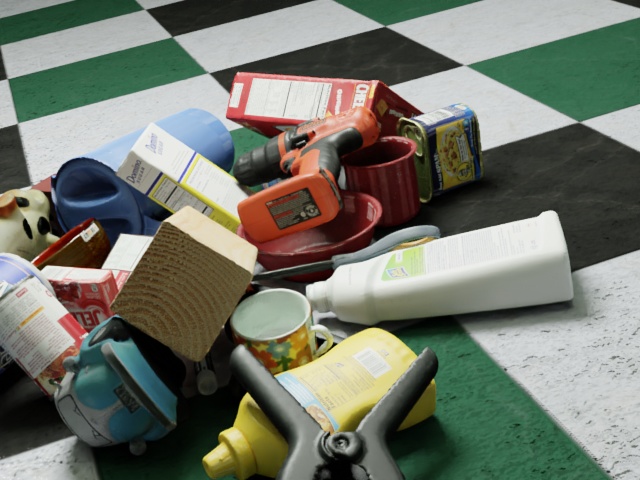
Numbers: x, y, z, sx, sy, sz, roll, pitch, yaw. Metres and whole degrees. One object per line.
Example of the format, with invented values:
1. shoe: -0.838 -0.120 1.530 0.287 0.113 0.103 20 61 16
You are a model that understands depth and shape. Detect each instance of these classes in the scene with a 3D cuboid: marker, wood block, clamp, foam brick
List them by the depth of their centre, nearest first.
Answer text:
1. clamp: 0.024 0.154 0.783 0.164 0.036 0.210 -5 45 -7
2. wood block: -0.117 0.034 0.977 0.090 0.091 0.206 32 3 -4
3. clamp: -0.036 0.088 1.015 0.120 0.039 0.171 -9 31 -7
4. marker: -0.113 0.110 1.022 0.020 0.020 0.121 -14 25 -6
5. foam brick: -0.326 -0.038 1.355 0.053 0.078 0.051 6 29 33

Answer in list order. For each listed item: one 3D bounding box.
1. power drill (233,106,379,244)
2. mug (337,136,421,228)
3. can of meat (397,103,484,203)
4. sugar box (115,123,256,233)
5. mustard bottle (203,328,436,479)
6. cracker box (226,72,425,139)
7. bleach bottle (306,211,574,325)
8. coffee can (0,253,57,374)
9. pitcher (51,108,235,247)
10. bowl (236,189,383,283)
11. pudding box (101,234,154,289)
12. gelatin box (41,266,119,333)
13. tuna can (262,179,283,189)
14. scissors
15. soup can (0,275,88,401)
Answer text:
1. power drill: -0.032 -0.071 1.165 0.185 0.057 0.187 -21 25 22
2. mug: 0.062 -0.067 1.245 0.117 0.081 0.093 3 29 29
3. can of meat: 0.145 -0.106 1.272 0.083 0.102 0.058 -20 26 -24
4. sugar box: -0.142 -0.057 1.230 0.176 0.048 0.093 32 25 -8
5. mustard bottle: -0.007 0.142 0.860 0.191 0.058 0.096 -23 42 -24
6. cracker box: 0.014 -0.157 1.365 0.214 0.072 0.164 9 -6 32
7. bleach bottle: 0.112 0.035 1.036 0.251 0.068 0.102 -9 24 10
8. coffee can: -0.343 0.090 1.062 0.103 0.103 0.140 4 29 29
9. pitcher: -0.202 -0.077 1.341 0.145 0.149 0.242 -29 8 37
10. bowl: -0.008 0.001 1.162 0.162 0.055 0.162 -10 25 4
11. pudding box: -0.183 0.041 1.138 0.114 0.039 0.090 6 55 30
12. gelatin box: -0.247 0.067 1.105 0.089 0.073 0.030 3 29 26
13. tuna can: -0.037 -0.088 1.388 0.086 0.034 0.086 -9 25 4
14. scissors: 0.035 0.014 1.070 0.201 0.016 0.096 -4 -23 -21
15. soup can: -0.261 0.091 1.002 0.068 0.102 0.068 -42 2 1
